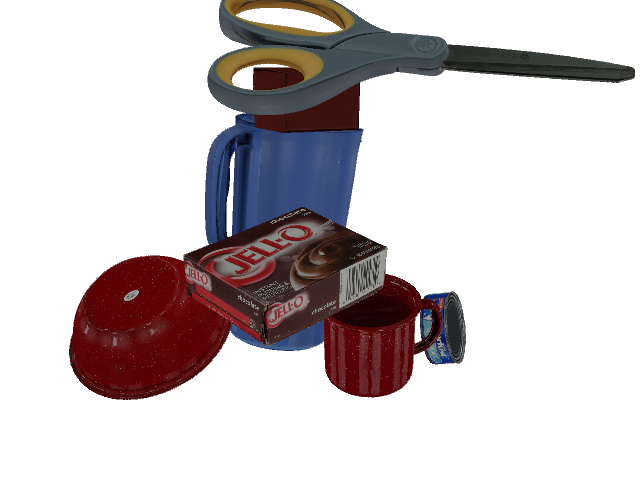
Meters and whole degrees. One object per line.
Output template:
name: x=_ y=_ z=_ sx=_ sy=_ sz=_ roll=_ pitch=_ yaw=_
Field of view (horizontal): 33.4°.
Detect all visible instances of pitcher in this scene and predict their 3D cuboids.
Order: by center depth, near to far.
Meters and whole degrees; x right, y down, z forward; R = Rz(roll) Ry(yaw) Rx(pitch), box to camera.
pitcher: x=-0.042 y=-0.012 z=1.123 sx=0.149 sy=0.243 sz=0.145 roll=7 pitch=12 yaw=2

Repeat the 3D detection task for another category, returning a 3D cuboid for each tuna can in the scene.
tuna can: x=0.146 y=0.104 z=1.271 sx=0.034 sy=0.086 sz=0.086 roll=-7 pitch=-2 yaw=21

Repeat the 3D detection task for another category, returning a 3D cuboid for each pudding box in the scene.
pudding box: x=-0.024 y=0.021 z=0.737 sx=0.113 sy=0.039 sz=0.090 roll=-22 pitch=35 yaw=-37

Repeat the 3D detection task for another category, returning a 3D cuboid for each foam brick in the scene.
foam brick: x=-0.012 y=-0.120 z=0.904 sx=0.078 sy=0.051 sz=0.053 roll=-6 pitch=15 yaw=-33

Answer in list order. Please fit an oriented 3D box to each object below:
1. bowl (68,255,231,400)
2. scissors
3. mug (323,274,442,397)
bowl: x=-0.165 y=0.066 z=0.982 sx=0.162 sy=0.162 sz=0.055 roll=0 pitch=-43 yaw=19
scissors: x=0.035 y=-0.077 z=0.497 sx=0.202 sy=0.016 sz=0.096 roll=18 pitch=51 yaw=19
mug: x=0.055 y=0.085 z=0.970 sx=0.117 sy=0.081 sz=0.093 roll=-11 pitch=32 yaw=-16
